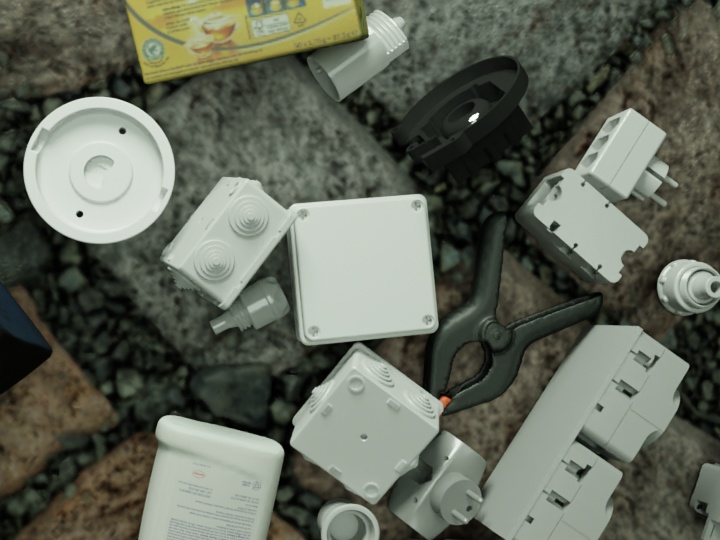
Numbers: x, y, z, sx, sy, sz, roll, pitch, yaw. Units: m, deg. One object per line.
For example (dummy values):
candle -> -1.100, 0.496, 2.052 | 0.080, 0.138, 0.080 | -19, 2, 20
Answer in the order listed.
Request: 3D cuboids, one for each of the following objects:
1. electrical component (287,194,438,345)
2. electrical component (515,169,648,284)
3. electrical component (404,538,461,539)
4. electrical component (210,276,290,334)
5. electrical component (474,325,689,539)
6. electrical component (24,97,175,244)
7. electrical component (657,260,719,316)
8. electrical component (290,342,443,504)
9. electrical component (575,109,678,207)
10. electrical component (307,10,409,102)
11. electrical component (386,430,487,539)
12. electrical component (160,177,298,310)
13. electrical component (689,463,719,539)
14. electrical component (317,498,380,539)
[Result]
electrical component -> 0.000, 0.000, 0.847 | 0.109, 0.056, 0.108 | -5, 89, -10
electrical component -> 0.178, -0.034, 0.878 | 0.089, 0.056, 0.050 | 40, 82, -6
electrical component -> 0.070, 0.291, 0.835 | 0.089, 0.062, 0.150 | 3, 87, 9
electrical component -> -0.088, 0.031, 0.842 | 0.061, 0.035, 0.035 | -27, 92, -7
electrical component -> 0.172, 0.137, 0.845 | 0.060, 0.105, 0.186 | 35, 83, -7
electrical component -> -0.195, -0.072, 0.814 | 0.108, 0.060, 0.108 | 0, 88, -10
electrical component -> 0.279, 0.014, 0.890 | 0.048, 0.062, 0.048 | 0, 89, -10
electrical component -> 0.005, 0.120, 0.832 | 0.100, 0.048, 0.099 | 37, 105, -6
electrical component -> 0.229, -0.083, 0.893 | 0.077, 0.047, 0.065 | 34, 83, -7
electrical component -> 0.003, -0.176, 0.861 | 0.081, 0.043, 0.043 | -38, 94, -9
electrical component -> 0.069, 0.174, 0.841 | 0.043, 0.079, 0.077 | 42, 81, -27
electrical component -> -0.102, -0.024, 0.810 | 0.048, 0.100, 0.099 | 39, 82, -19
electrical component -> 0.307, 0.188, 0.887 | 0.042, 0.064, 0.081 | 22, 84, -7
electrical component -> -0.012, 0.198, 0.832 | 0.044, 0.065, 0.044 | 1, 87, -10
